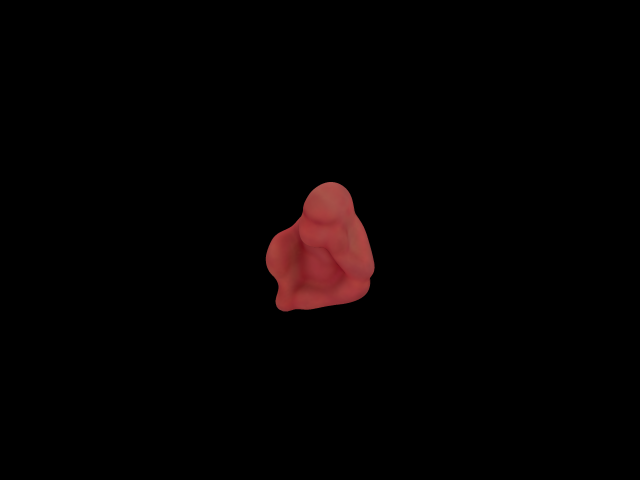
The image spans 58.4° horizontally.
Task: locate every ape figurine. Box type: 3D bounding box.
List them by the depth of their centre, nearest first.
[{"bbox_3d":[0.004,0.001,0.400,0.077,0.092,0.076,25,45,28],"label":"ape figurine"}]
